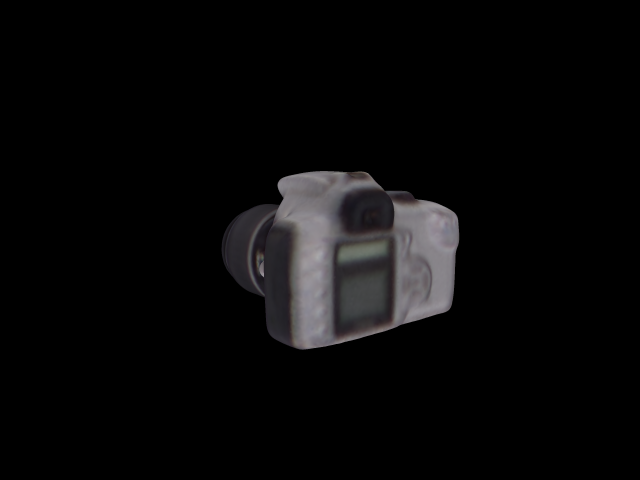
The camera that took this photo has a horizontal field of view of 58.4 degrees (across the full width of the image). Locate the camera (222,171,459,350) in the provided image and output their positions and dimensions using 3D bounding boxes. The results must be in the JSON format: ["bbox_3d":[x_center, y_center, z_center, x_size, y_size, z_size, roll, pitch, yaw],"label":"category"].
[{"bbox_3d":[0.004,0.001,0.400,0.144,0.101,0.136,-7,11,-39],"label":"camera"}]
